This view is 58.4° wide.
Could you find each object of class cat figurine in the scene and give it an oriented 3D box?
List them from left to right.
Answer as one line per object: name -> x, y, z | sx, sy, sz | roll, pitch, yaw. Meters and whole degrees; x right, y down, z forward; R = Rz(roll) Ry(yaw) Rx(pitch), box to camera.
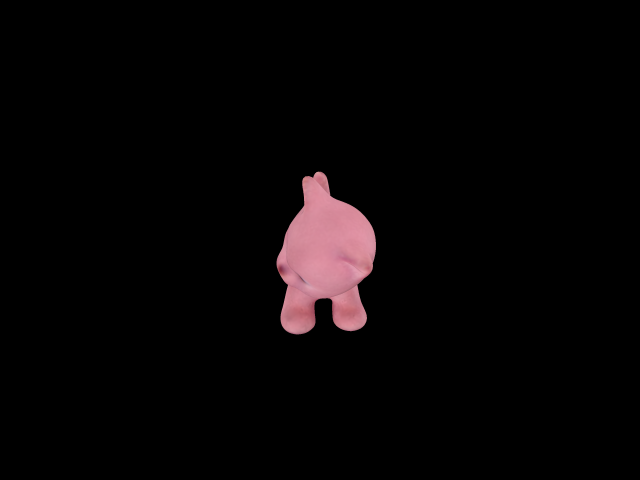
cat figurine -> 0.004, 0.001, 0.400 | 0.067, 0.118, 0.127 | -2, 36, -2
